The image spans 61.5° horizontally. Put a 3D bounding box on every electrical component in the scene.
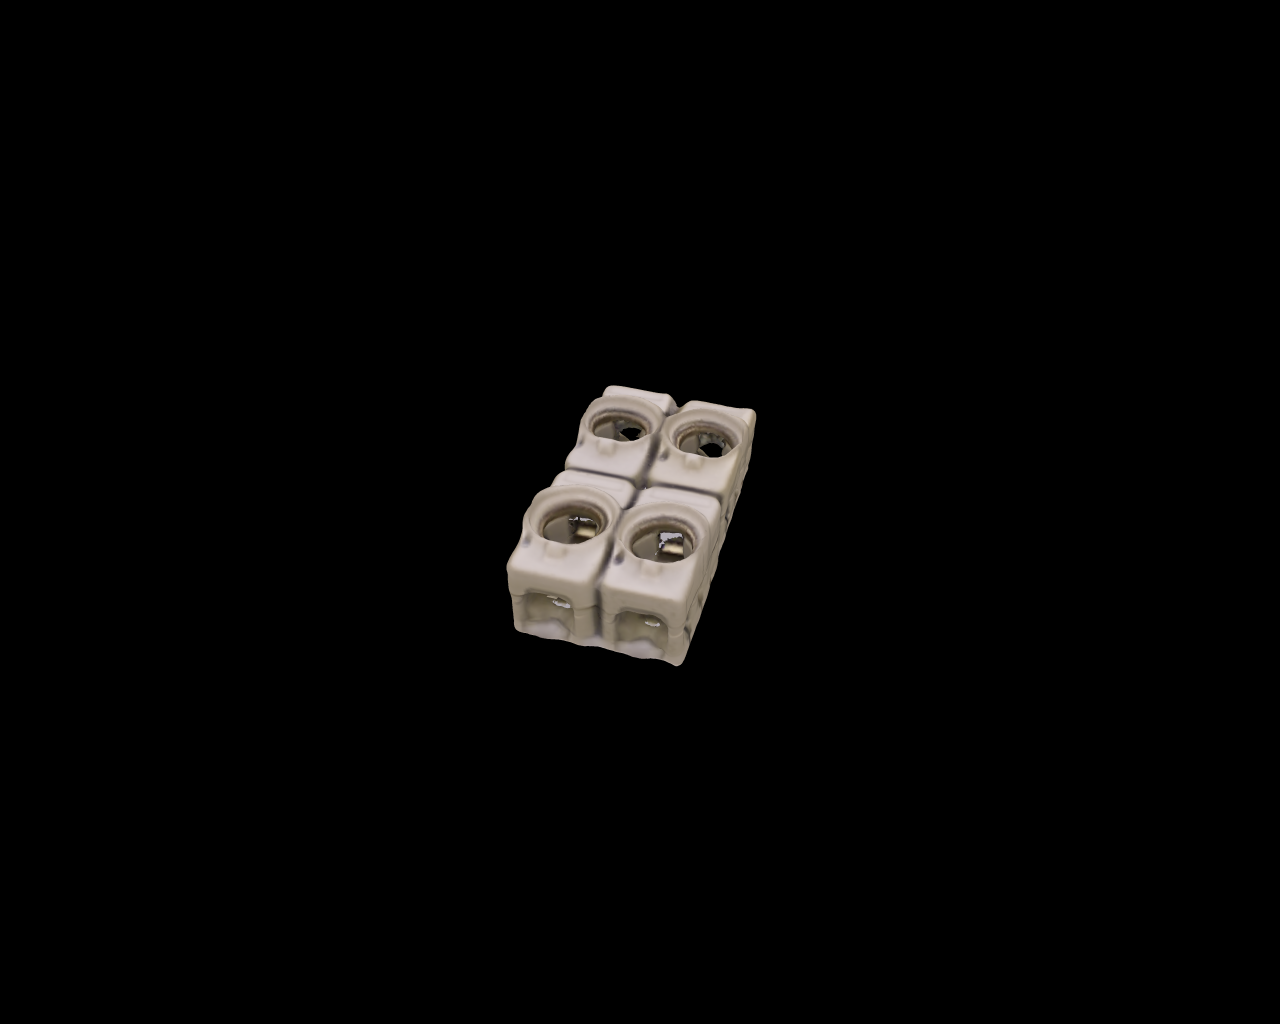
[{"bbox_3d":[0.001,-0.003,0.650,0.105,0.060,0.186,11,43,12],"label":"electrical component"}]
